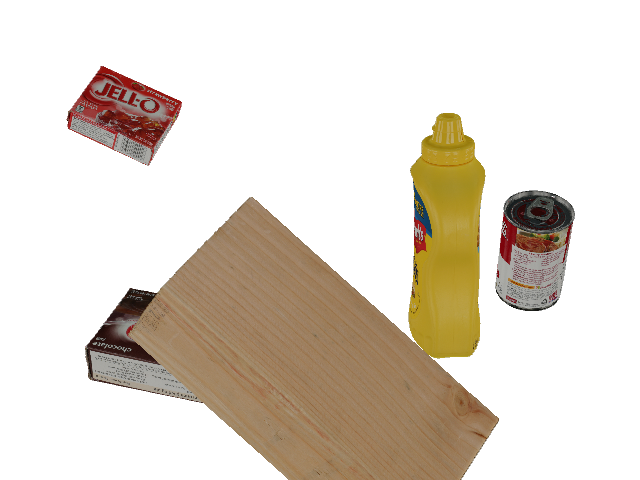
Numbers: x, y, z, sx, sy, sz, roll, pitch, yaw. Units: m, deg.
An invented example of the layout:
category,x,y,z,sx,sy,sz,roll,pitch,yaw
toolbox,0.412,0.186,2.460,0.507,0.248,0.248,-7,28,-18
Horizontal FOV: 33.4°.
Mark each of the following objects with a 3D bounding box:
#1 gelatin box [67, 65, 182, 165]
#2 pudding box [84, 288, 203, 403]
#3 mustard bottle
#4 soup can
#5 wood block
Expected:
category,x,y,z,sx,sy,sz,roll,pitch,yaw
gelatin box,-0.190,-0.123,1.036,0.089,0.073,0.030,25,-41,-2
pudding box,-0.121,0.085,0.867,0.113,0.039,0.090,8,30,12
mustard bottle,0.101,-0.009,0.852,0.058,0.192,0.096,-2,26,0
soup can,0.211,0.011,1.057,0.068,0.102,0.068,-1,38,0
wood block,-0.006,0.085,0.666,0.090,0.206,0.090,-49,1,-33
